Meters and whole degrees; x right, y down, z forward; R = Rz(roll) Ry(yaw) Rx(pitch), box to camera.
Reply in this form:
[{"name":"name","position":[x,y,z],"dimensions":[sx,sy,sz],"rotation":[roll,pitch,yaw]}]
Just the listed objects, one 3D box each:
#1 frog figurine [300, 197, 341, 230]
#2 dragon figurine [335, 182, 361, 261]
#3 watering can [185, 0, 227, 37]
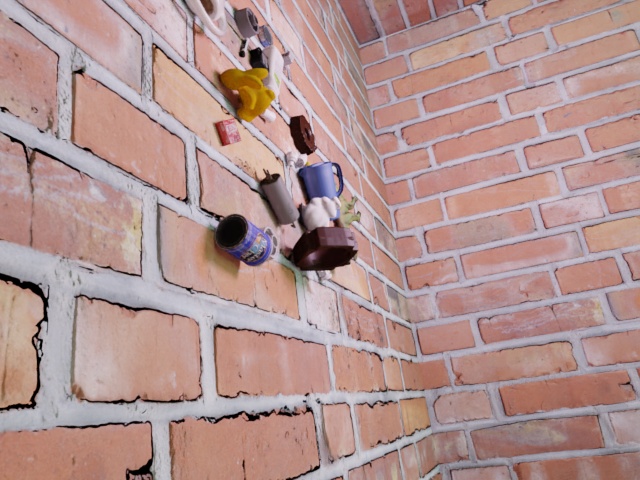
[{"name":"frog figurine","position":[0.006,-0.101,2.005],"dimensions":[0.124,0.159,0.137],"rotation":[-36,110,-70]},{"name":"dragon figurine","position":[0.085,-0.117,2.404],"dimensions":[0.241,0.121,0.418],"rotation":[22,51,-47]},{"name":"watering can","position":[-0.366,-0.775,1.522],"dimensions":[0.230,0.103,0.341],"rotation":[-88,155,-44]}]
